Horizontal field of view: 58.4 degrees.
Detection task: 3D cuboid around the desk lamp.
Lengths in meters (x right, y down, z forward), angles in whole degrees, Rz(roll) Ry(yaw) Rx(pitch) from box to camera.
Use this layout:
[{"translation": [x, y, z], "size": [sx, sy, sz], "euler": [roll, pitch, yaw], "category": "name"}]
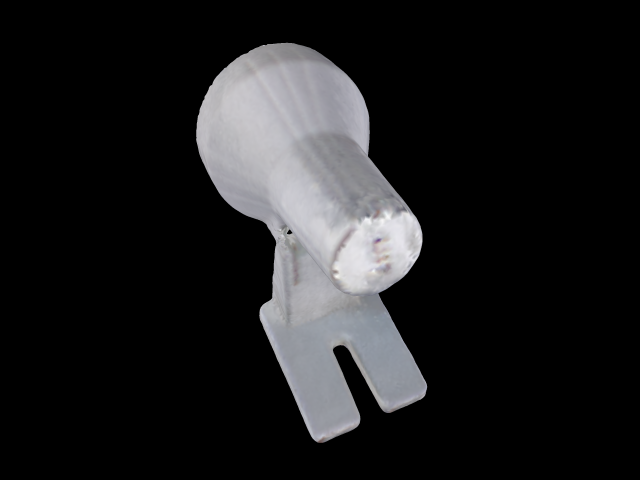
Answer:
[{"translation": [0.004, 0.001, 0.400], "size": [0.118, 0.214, 0.203], "euler": [-21, 58, -13], "category": "desk lamp"}]
